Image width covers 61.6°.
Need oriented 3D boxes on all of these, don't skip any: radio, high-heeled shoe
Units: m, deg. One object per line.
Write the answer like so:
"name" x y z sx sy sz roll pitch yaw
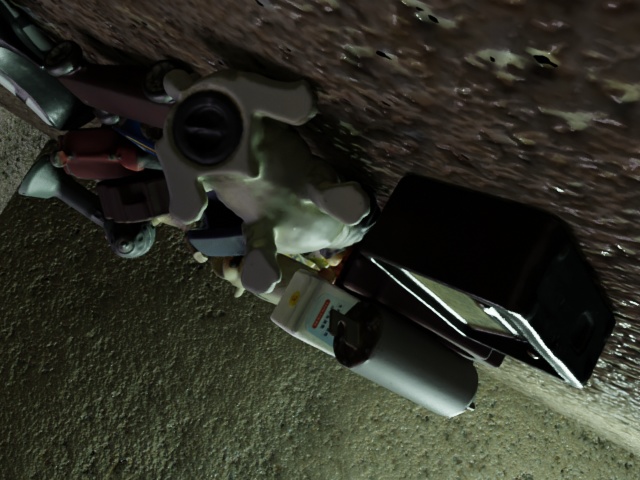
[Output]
"radio" 0.147 0.042 0.439 0.131 0.073 0.229 23 171 43
"high-heeled shoe" -0.337 -0.205 0.605 0.145 0.086 0.249 37 172 -6

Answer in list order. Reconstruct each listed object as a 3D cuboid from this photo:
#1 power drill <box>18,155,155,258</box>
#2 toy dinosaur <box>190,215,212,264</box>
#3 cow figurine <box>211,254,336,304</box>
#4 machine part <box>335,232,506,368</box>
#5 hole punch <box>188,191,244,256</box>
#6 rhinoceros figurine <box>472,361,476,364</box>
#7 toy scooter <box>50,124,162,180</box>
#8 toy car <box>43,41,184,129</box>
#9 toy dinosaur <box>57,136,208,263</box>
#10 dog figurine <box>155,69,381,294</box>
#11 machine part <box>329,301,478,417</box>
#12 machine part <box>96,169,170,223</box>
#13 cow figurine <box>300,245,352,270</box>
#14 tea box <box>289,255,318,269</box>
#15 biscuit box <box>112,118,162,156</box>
"power drill" -0.352 -0.048 0.841 0.207 0.086 0.232 28 180 -7
"toy dinosaur" -0.244 -0.084 0.986 0.192 0.131 0.405 35 177 -39
"cow figurine" -0.072 0.056 0.803 0.195 0.085 0.127 21 163 11
"machine part" 0.128 0.066 0.658 0.201 0.087 0.201 31 173 -2
"hole punch" -0.084 -0.017 0.617 0.142 0.092 0.115 -10 144 5
"rhinoceros figurine" 0.193 0.140 0.884 0.190 0.112 0.073 -1 136 53
"toy scooter" -0.271 -0.118 0.692 0.135 0.075 0.184 -10 -159 -19
"toy car" -0.172 -0.138 0.502 0.202 0.053 0.089 21 166 29
"toy dinosaur" -0.353 -0.084 1.156 0.471 0.105 0.199 30 -157 -19
"dog figurine" -0.032 -0.055 0.431 0.172 0.121 0.190 62 -169 -3
"machine part" 0.099 0.136 0.609 0.243 0.079 0.079 32 173 -28
"machine part" -0.219 -0.076 0.747 0.180 0.179 0.056 19 126 56
"cow figurine" -0.013 -0.007 0.789 0.098 0.068 0.167 37 171 -13
"tea box" -0.053 0.060 1.075 0.068 0.098 0.169 17 141 60
"biscuit box" -0.118 -0.096 0.564 0.203 0.059 0.062 26 173 21
